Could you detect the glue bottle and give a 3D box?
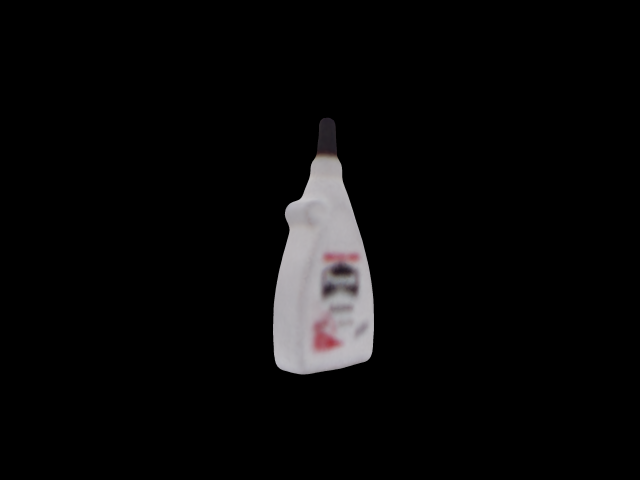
[{"bbox_3d":[0.004,0.001,0.400,0.037,0.173,0.078,0,0,44],"label":"glue bottle"}]
